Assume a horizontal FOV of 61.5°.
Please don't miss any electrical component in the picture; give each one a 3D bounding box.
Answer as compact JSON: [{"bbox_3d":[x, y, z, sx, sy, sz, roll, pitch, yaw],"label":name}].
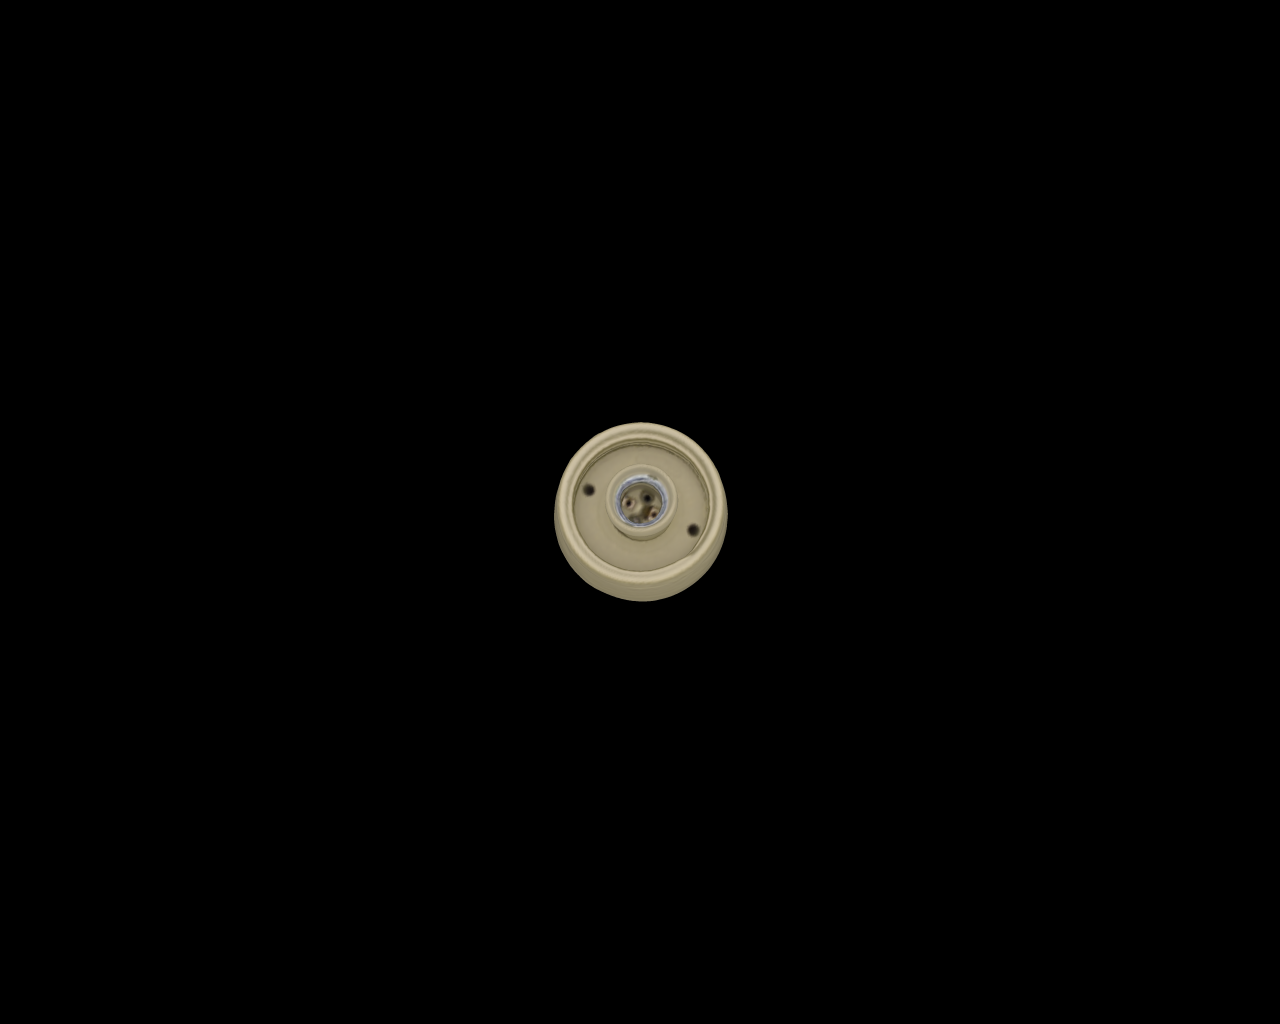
[{"bbox_3d":[0.001,-0.003,0.650,0.108,0.108,0.060,0,-12,0],"label":"electrical component"}]
